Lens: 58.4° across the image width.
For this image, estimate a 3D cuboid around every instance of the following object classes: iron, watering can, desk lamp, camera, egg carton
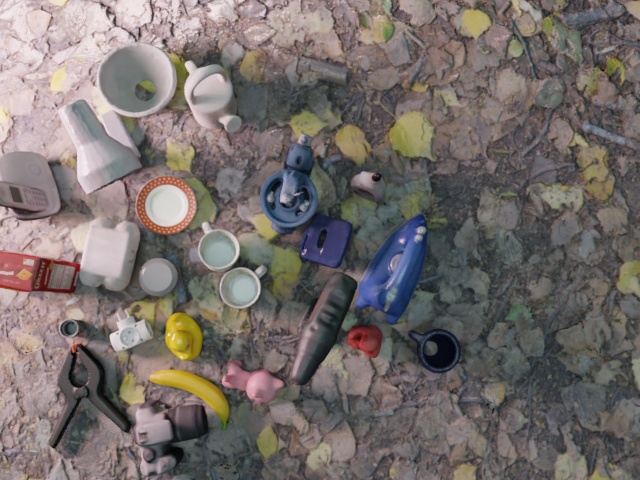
[{"bbox_3d":[0.176,0.047,1.216,0.118,0.141,0.258,26,83,-1],"label":"iron"},{"bbox_3d":[-0.224,-0.303,1.194,0.173,0.194,0.101,32,83,0],"label":"watering can"},{"bbox_3d":[-0.442,-0.186,1.157,0.118,0.213,0.203,-29,87,-6],"label":"desk lamp"},{"bbox_3d":[-0.300,0.397,1.168,0.137,0.100,0.143,-9,85,-5],"label":"camera"},{"bbox_3d":[-0.442,0.029,1.209,0.107,0.069,0.150,9,84,-3],"label":"egg carton"}]

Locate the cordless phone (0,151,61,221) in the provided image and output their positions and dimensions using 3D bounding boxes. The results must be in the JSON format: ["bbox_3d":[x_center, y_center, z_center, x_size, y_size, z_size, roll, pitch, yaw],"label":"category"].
[{"bbox_3d":[-0.610,-0.117,1.153,0.094,0.185,0.147,-21,86,-6],"label":"cordless phone"}]

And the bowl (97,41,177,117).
[{"bbox_3d":[-0.390,-0.338,1.246,0.167,0.074,0.167,0,84,-4],"label":"bowl"}]

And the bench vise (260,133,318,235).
[{"bbox_3d":[-0.066,-0.124,1.175,0.121,0.219,0.207,-3,85,-4],"label":"bench vise"}]

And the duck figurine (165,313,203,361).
[{"bbox_3d":[-0.289,0.204,1.195,0.077,0.086,0.104,-18,86,-5],"label":"duck figurine"}]

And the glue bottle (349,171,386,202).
[{"bbox_3d":[0.108,-0.120,1.211,0.078,0.173,0.037,20,83,-2],"label":"glue bottle"}]

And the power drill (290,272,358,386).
[{"bbox_3d":[0.002,0.176,1.157,0.075,0.208,0.230,25,83,-1],"label":"power drill"}]

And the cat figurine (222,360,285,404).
[{"bbox_3d":[-0.140,0.298,1.180,0.128,0.117,0.067,16,83,-2],"label":"cat figurine"}]

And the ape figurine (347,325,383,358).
[{"bbox_3d":[0.102,0.217,1.219,0.076,0.092,0.078,-26,87,-6],"label":"ape figurine"}]

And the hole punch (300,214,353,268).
[{"bbox_3d":[0.011,0.004,1.233,0.101,0.091,0.109,18,83,-2],"label":"hole punch"}]

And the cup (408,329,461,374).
[{"bbox_3d":[0.233,0.228,1.226,0.118,0.095,0.092,31,83,0],"label":"cup"}]
